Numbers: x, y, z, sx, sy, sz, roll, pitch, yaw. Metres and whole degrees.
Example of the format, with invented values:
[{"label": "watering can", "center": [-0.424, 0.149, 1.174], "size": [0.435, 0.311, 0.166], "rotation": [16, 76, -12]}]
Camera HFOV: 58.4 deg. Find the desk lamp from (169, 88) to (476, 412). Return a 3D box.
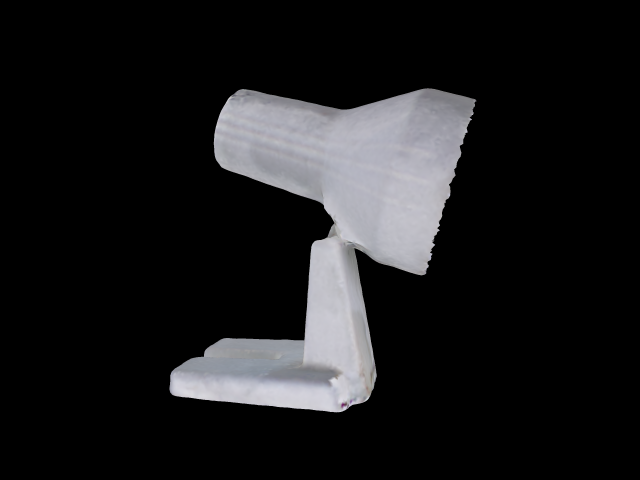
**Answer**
[{"label": "desk lamp", "center": [0.004, 0.001, 0.400], "size": [0.203, 0.213, 0.118], "rotation": [1, 4, 11]}]
